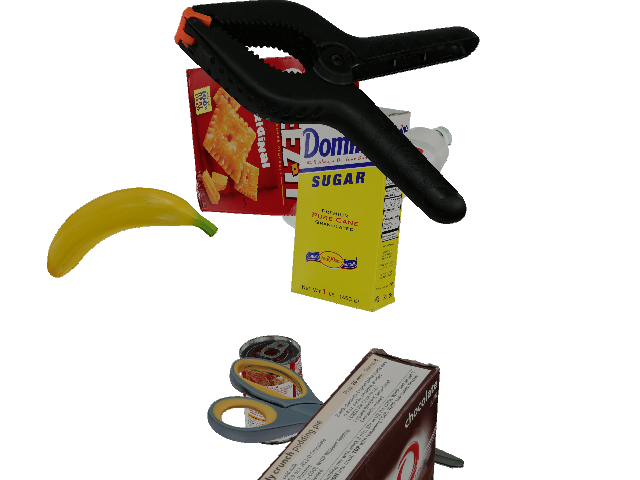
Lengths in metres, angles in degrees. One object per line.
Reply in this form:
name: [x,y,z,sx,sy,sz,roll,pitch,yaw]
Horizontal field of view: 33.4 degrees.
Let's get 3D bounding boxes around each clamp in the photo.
clamp: [0.009,-0.097,0.684,0.209,0.164,0.036,12,-36,-15]

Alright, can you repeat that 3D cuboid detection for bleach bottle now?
bleach bottle: [0.070,-0.085,1.326,0.103,0.068,0.250,27,45,34]

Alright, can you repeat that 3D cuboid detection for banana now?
banana: [-0.196,-0.011,1.012,0.198,0.069,0.037,-13,18,27]

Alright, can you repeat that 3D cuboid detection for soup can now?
soup can: [-0.053,0.166,1.183,0.068,0.102,0.068,-2,23,1]

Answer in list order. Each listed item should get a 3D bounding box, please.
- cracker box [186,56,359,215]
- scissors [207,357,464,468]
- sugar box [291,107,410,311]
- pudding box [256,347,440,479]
cracker box: [-0.052,-0.110,1.134,0.071,0.164,0.214,-10,10,-40]
scissors: [-0.001,0.146,0.807,0.202,0.016,0.096,26,40,31]
sugar box: [0.025,-0.032,0.955,0.093,0.176,0.048,11,17,32]
pudding box: [0.012,0.113,0.456,0.039,0.090,0.113,15,35,23]
